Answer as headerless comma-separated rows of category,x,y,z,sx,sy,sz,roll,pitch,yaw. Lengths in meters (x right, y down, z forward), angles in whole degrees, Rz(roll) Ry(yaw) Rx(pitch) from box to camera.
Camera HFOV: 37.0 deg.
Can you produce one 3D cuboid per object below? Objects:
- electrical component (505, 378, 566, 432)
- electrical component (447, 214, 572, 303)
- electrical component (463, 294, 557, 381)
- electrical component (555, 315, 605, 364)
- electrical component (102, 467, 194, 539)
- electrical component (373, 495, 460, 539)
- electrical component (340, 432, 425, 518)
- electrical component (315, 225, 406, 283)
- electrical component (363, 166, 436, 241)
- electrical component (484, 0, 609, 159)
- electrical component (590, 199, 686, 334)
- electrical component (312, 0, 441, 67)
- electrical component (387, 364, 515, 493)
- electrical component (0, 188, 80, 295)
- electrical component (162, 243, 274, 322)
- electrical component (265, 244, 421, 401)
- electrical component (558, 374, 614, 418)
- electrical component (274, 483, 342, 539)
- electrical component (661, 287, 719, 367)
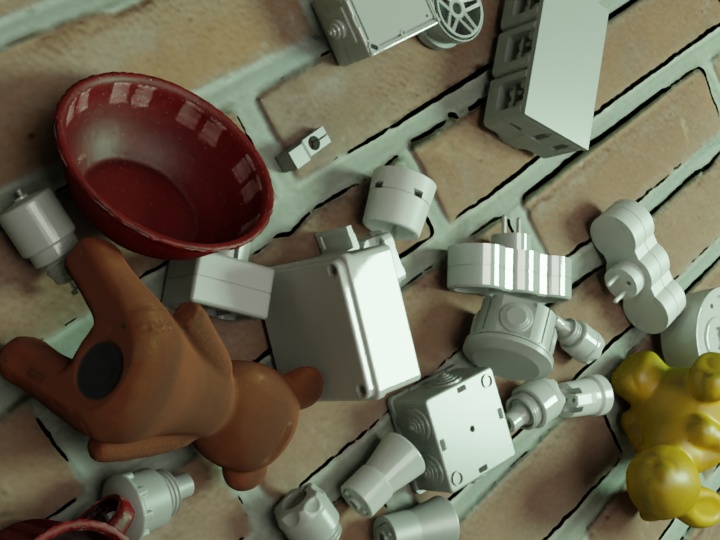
electrical component,0.155,0.126,0.986,0.062,0.043,0.043,-29,102,-35
electrical component,0.139,-0.014,0.984,0.138,0.052,0.073,8,80,-37
electrical component,0.135,0.062,0.956,0.080,0.080,0.051,36,59,-29
electrical component,0.206,0.063,1.039,0.061,0.035,0.035,36,64,-26
electrical component,-0.145,0.158,0.750,0.062,0.048,0.048,-13,93,-46
electrical component,0.044,0.215,0.892,0.065,0.044,0.044,-6,88,-33
electrical component,0.016,0.169,0.876,0.065,0.044,0.044,-40,109,-29
electrical component,0.000,0.000,0.883,0.064,0.042,0.081,-28,102,-40
electrical component,0.032,-0.055,0.906,0.055,0.055,0.047,25,73,-33
electrical component,0.176,-0.193,1.029,0.089,0.062,0.150,22,72,-34
electrical component,0.272,0.005,1.085,0.074,0.052,0.138,-37,107,-34
electrical component,0.006,-0.214,0.905,0.096,0.061,0.061,-32,104,-28
electrical component,0.081,0.136,0.924,0.100,0.048,0.099,-21,98,-38
electrical component,-0.209,-0.019,0.723,0.040,0.040,0.078,-40,109,-34
electrical component,-0.102,-0.006,0.799,0.066,0.047,0.076,16,75,-35
electrical component,-0.018,0.042,0.821,0.056,0.109,0.108,-17,95,-41
electrical component,0.214,0.123,1.035,0.046,0.040,0.040,-4,87,-32
electrical component,-0.034,0.199,0.831,0.043,0.043,0.062,-45,113,-32
electrical component,0.365,0.074,1.143,0.108,0.060,0.108,5,81,-37
